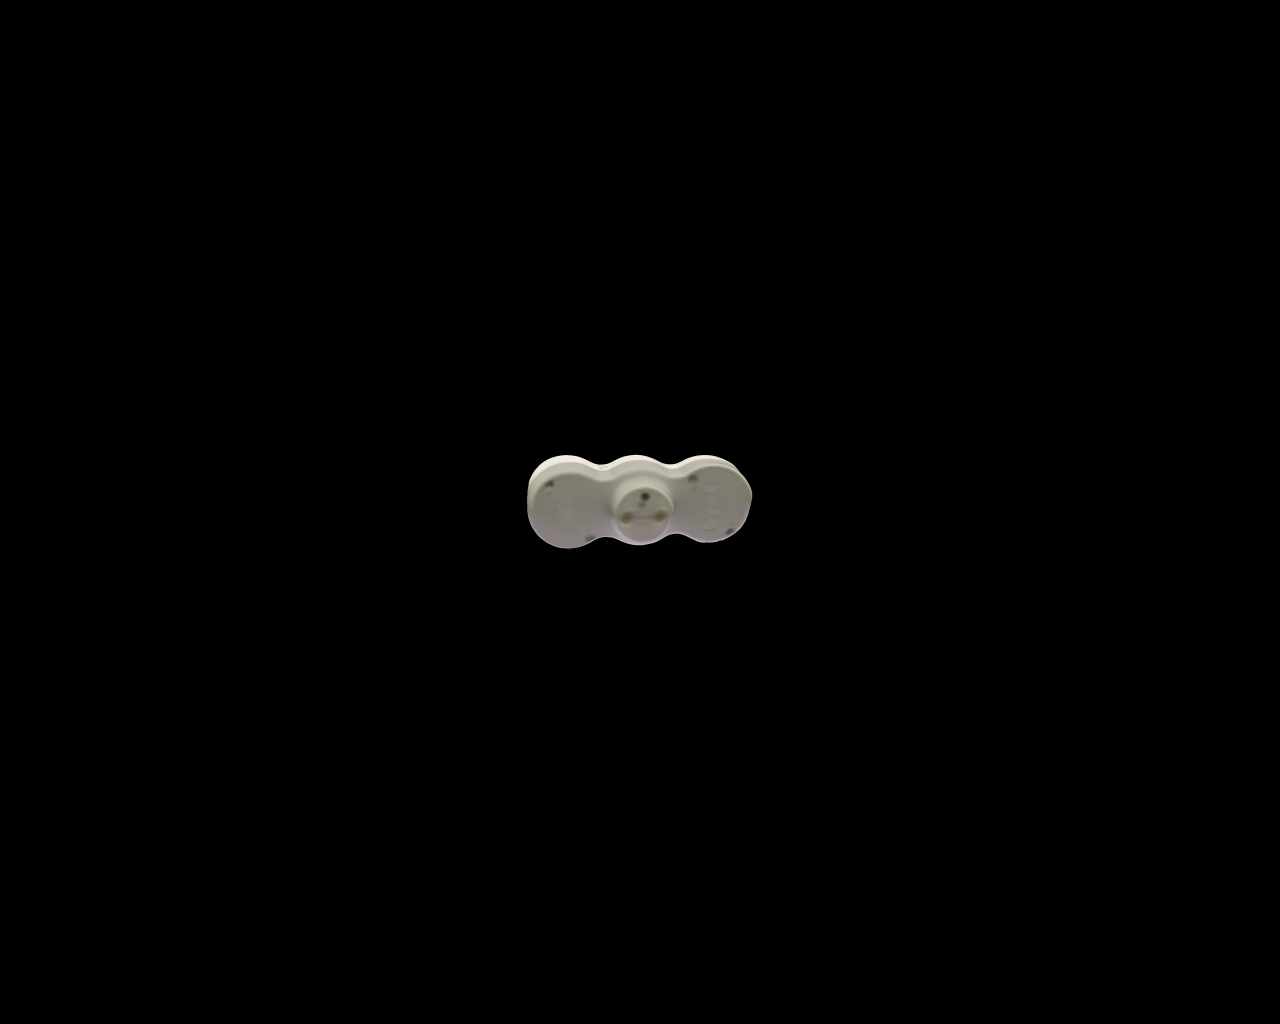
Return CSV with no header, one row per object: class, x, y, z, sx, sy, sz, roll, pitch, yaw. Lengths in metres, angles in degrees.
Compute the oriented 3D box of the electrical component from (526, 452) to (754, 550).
electrical component,0.001,-0.003,0.650,0.138,0.052,0.074,-1,16,-5
